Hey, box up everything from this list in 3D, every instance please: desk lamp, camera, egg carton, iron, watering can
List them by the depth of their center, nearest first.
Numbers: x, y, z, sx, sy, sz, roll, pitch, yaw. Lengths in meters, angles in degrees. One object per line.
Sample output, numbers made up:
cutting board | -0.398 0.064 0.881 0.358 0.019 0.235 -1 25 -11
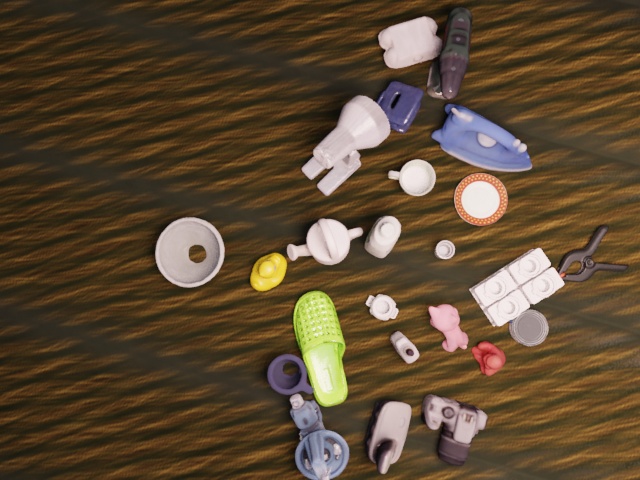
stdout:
camera | 0.303 0.442 1.320 0.143 0.101 0.137 15 85 3
watering can | 0.013 0.007 1.325 0.173 0.194 0.101 -40 84 -2
desk lamp | 0.057 -0.217 1.336 0.203 0.213 0.118 -44 84 -2
iron | 0.405 -0.243 1.363 0.258 0.141 0.119 25 86 4
egg carton | 0.226 -0.491 1.429 0.150 0.069 0.107 -18 84 0

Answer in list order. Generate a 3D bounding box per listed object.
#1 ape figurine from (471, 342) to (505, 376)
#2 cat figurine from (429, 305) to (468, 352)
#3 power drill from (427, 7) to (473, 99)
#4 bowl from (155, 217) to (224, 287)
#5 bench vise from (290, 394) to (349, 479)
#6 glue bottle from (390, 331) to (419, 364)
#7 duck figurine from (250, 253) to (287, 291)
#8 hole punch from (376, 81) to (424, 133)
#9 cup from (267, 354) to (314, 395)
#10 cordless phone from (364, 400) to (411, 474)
ape figurine | 0.399 0.279 1.337 0.076 0.092 0.078 10 85 3
cat figurine | 0.302 0.201 1.335 0.067 0.118 0.128 -30 84 -1
power drill | 0.307 -0.412 1.349 0.075 0.208 0.230 9 85 3
bowl | -0.308 0.032 1.392 0.167 0.075 0.167 0 84 2
bench vise | -0.021 0.456 1.269 0.121 0.220 0.207 -44 85 -2
glue bottle | 0.197 0.249 1.306 0.037 0.173 0.078 -39 84 -2
duck figurine | -0.128 0.076 1.377 0.077 0.086 0.104 41 87 5
hole punch | 0.190 -0.329 1.404 0.101 0.091 0.109 28 86 4
cup | -0.062 0.318 1.347 0.117 0.095 0.092 33 86 5
cordless phone | 0.157 0.441 1.282 0.094 0.185 0.148 13 85 3
